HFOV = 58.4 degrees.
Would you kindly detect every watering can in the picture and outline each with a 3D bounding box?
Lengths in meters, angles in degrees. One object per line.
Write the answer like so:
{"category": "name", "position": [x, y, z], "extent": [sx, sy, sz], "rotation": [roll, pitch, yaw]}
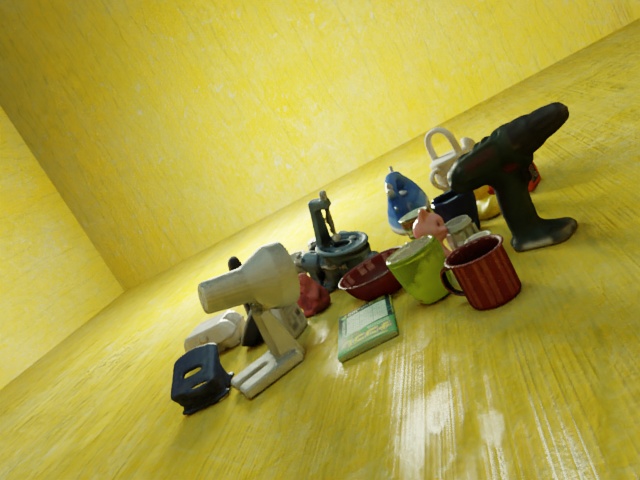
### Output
{"category": "watering can", "position": [0.331, -0.198, 1.441], "extent": [0.100, 0.194, 0.173], "rotation": [-21, 14, 38]}

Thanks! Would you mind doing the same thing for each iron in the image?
{"category": "iron", "position": [0.209, -0.113, 1.516], "extent": [0.118, 0.141, 0.258], "rotation": [-26, 11, 18]}

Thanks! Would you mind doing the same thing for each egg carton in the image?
{"category": "egg carton", "position": [-0.249, 0.228, 1.356], "extent": [0.150, 0.069, 0.107], "rotation": [-26, 11, 19]}

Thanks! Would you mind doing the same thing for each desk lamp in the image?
{"category": "desk lamp", "position": [-0.111, 0.134, 1.032], "extent": [0.203, 0.214, 0.117], "rotation": [-35, 12, -23]}

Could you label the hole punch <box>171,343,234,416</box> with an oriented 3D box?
{"category": "hole punch", "position": [-0.229, 0.262, 1.089], "extent": [0.108, 0.091, 0.101], "rotation": [-28, 11, 12]}

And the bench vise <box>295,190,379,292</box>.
{"category": "bench vise", "position": [0.009, 0.009, 1.276], "extent": [0.207, 0.220, 0.121], "rotation": [-26, 12, 21]}

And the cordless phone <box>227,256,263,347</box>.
{"category": "cordless phone", "position": [-0.166, 0.132, 1.267], "extent": [0.094, 0.185, 0.147], "rotation": [-29, 11, 5]}

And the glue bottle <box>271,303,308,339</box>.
{"category": "glue bottle", "position": [-0.090, 0.119, 1.156], "extent": [0.037, 0.173, 0.078], "rotation": [-23, 13, 32]}

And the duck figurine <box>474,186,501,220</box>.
{"category": "duck figurine", "position": [0.347, -0.095, 1.222], "extent": [0.077, 0.086, 0.104], "rotation": [-30, 11, -3]}

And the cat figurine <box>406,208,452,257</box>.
{"category": "cat figurine", "position": [0.202, 0.000, 1.082], "extent": [0.067, 0.118, 0.128], "rotation": [-18, 16, 48]}

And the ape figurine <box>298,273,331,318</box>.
{"category": "ape figurine", "position": [-0.024, 0.113, 1.227], "extent": [0.076, 0.092, 0.077], "rotation": [-33, 11, -14]}

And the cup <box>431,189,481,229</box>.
{"category": "cup", "position": [0.280, -0.053, 1.181], "extent": [0.092, 0.095, 0.117], "rotation": [-34, 11, -18]}

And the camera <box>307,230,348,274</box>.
{"category": "camera", "position": [0.022, 0.026, 1.481], "extent": [0.143, 0.101, 0.137], "rotation": [-29, 11, 3]}

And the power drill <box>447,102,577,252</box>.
{"category": "power drill", "position": [0.329, -0.093, 0.931], "extent": [0.229, 0.208, 0.076], "rotation": [-18, 16, 46]}

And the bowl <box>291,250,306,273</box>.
{"category": "bowl", "position": [-0.092, 0.100, 1.515], "extent": [0.167, 0.075, 0.167], "rotation": [-29, 11, 6]}
